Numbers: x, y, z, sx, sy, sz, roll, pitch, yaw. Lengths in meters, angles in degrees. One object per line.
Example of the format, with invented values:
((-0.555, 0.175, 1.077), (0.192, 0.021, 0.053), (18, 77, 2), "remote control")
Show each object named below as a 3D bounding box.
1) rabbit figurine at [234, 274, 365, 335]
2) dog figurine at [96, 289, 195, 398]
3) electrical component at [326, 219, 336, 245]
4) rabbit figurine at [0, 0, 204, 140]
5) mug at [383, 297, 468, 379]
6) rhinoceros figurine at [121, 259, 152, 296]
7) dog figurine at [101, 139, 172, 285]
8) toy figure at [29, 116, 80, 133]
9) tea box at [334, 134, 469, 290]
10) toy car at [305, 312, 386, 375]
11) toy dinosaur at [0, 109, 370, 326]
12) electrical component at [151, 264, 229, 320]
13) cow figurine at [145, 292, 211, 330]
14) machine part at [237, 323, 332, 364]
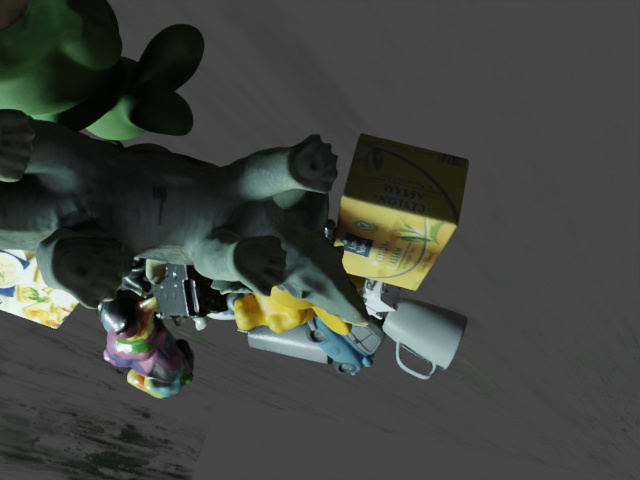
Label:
((-0.031, 0.065, 0.672), (0.162, 0.122, 0.173), (20, 162, -1), "rabbit figurine")
((-0.278, 0.162, 0.868), (0.191, 0.108, 0.219), (40, 149, 0), "dog figurine")
((-0.001, -0.002, 0.648), (0.063, 0.021, 0.094), (12, 158, 12), "electrical component")
((-0.165, -0.129, 0.395), (0.159, 0.121, 0.170), (5, 174, 9), "rabbit figurine")
((0.142, 0.138, 0.775), (0.107, 0.109, 0.080), (25, 163, 12), "mug")
((-0.316, 0.032, 0.890), (0.112, 0.073, 0.190), (32, 156, -10), "rhinoceros figurine")
((-0.112, -0.048, 0.552), (0.191, 0.121, 0.172), (-13, 142, 16), "dog figurine")
((-0.311, -0.134, 0.510), (0.154, 0.064, 0.058), (29, -167, -16), "toy figure")
((0.068, -0.018, 0.506), (0.098, 0.068, 0.169), (14, 158, 6), "tea box")
((0.049, 0.131, 0.839), (0.103, 0.109, 0.161), (-22, 130, 22), "toy car")
((-0.130, -0.018, 0.389), (0.405, 0.131, 0.192), (9, 172, -25), "toy dinosaur")
((-0.188, 0.041, 0.743), (0.058, 0.134, 0.115), (-10, 179, -45), "electrical component")
((-0.245, 0.094, 0.904), (0.167, 0.068, 0.098), (-3, 137, 50), "cow figurine")
((-0.051, 0.187, 1.045), (0.243, 0.079, 0.079), (8, 156, 18), "machine part")
